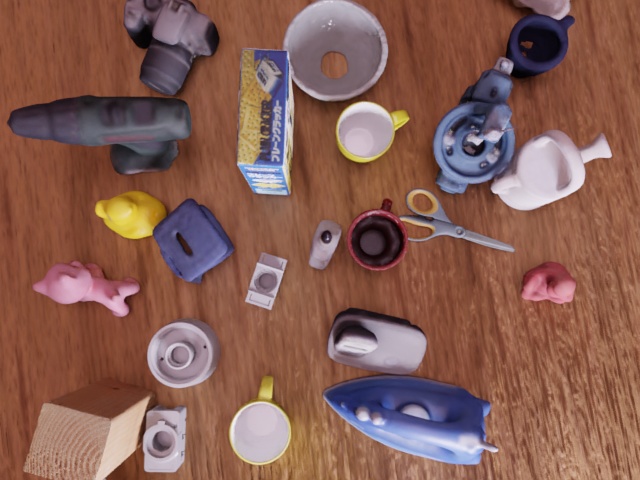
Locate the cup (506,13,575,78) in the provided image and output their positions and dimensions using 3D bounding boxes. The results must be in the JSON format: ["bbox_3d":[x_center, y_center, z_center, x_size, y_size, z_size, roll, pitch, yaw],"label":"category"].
[{"bbox_3d":[0.347,-0.310,0.924,0.118,0.095,0.091,-38,87,-4],"label":"cup"}]

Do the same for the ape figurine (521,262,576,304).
[{"bbox_3d":[0.365,0.070,0.893,0.078,0.092,0.076,39,86,3],"label":"ape figurine"}]

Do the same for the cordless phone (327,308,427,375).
[{"bbox_3d":[0.086,0.154,0.834,0.147,0.185,0.094,8,85,0],"label":"cordless phone"}]

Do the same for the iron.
[{"bbox_3d":[0.130,0.267,0.846,0.258,0.141,0.119,12,85,0],"label":"iron"}]

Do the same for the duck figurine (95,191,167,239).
[{"bbox_3d":[-0.297,-0.043,0.893,0.104,0.086,0.077,6,85,0],"label":"duck figurine"}]

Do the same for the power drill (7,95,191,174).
[{"bbox_3d":[-0.296,-0.155,0.841,0.229,0.208,0.076,-7,85,-2],"label":"power drill"}]

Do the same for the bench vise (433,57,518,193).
[{"bbox_3d":[0.235,-0.184,0.848,0.121,0.219,0.207,5,85,0],"label":"bench vise"}]

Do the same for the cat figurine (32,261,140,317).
[{"bbox_3d":[-0.354,0.071,0.866,0.128,0.117,0.067,18,85,1],"label":"cat figurine"}]

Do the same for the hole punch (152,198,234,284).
[{"bbox_3d":[-0.199,0.004,0.888,0.101,0.091,0.108,-36,86,-4],"label":"hole punch"}]

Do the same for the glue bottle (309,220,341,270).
[{"bbox_3d":[0.008,0.003,0.851,0.037,0.173,0.078,18,85,1],"label":"glue bottle"}]

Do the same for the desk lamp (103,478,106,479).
[{"bbox_3d":[-0.274,0.419,0.789,0.203,0.213,0.118,43,86,3],"label":"desk lamp"}]

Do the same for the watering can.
[{"bbox_3d":[0.345,-0.113,0.857,0.173,0.194,0.101,-43,87,-4],"label":"watering can"}]

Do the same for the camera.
[{"bbox_3d":[-0.251,-0.313,0.910,0.143,0.101,0.137,21,85,1],"label":"camera"}]

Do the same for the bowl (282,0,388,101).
[{"bbox_3d":[0.023,-0.296,0.927,0.167,0.074,0.167,0,85,-1],"label":"bowl"}]

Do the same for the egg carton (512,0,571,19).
[{"bbox_3d":[0.357,-0.433,0.948,0.150,0.069,0.107,34,85,2],"label":"egg carton"}]
